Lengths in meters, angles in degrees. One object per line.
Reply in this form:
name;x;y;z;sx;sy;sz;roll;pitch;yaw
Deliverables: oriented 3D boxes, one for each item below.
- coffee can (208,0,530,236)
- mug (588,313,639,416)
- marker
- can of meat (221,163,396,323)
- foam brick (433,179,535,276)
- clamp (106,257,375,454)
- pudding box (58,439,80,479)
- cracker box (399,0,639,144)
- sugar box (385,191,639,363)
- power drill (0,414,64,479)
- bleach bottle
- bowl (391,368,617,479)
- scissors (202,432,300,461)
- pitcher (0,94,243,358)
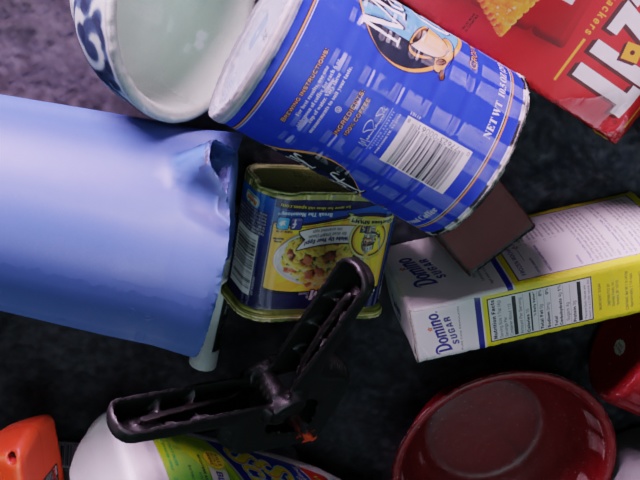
coffee can;0.026;-0.078;0.574;0.140;0.103;0.103;27;108;-16
mug;0.243;0.074;0.733;0.081;0.093;0.117;23;79;-13
marker;-0.065;0.030;0.696;0.020;0.020;0.121;9;113;-13
can of meat;-0.004;0.001;0.663;0.101;0.057;0.084;0;113;-26
foam brick;0.088;-0.025;0.662;0.051;0.078;0.053;-39;116;9
clamp;-0.038;0.095;0.653;0.164;0.036;0.210;-28;156;-10
pudding box;-0.163;0.186;0.743;0.113;0.039;0.090;8;113;-12
cracker box;0.130;-0.177;0.600;0.213;0.072;0.164;29;108;-20
sugar box;0.134;0.022;0.682;0.176;0.093;0.048;-14;116;-1
power drill;-0.260;0.146;0.678;0.188;0.057;0.184;1;113;13
bleach bottle;-0.036;0.181;0.716;0.250;0.103;0.068;16;118;-37
bowl;0.124;0.149;0.761;0.162;0.055;0.162;-3;115;-7
scissors;-0.097;0.214;0.778;0.096;0.016;0.202;38;103;-25
pitcher;-0.172;-0.013;0.609;0.242;0.145;0.149;12;100;-10
